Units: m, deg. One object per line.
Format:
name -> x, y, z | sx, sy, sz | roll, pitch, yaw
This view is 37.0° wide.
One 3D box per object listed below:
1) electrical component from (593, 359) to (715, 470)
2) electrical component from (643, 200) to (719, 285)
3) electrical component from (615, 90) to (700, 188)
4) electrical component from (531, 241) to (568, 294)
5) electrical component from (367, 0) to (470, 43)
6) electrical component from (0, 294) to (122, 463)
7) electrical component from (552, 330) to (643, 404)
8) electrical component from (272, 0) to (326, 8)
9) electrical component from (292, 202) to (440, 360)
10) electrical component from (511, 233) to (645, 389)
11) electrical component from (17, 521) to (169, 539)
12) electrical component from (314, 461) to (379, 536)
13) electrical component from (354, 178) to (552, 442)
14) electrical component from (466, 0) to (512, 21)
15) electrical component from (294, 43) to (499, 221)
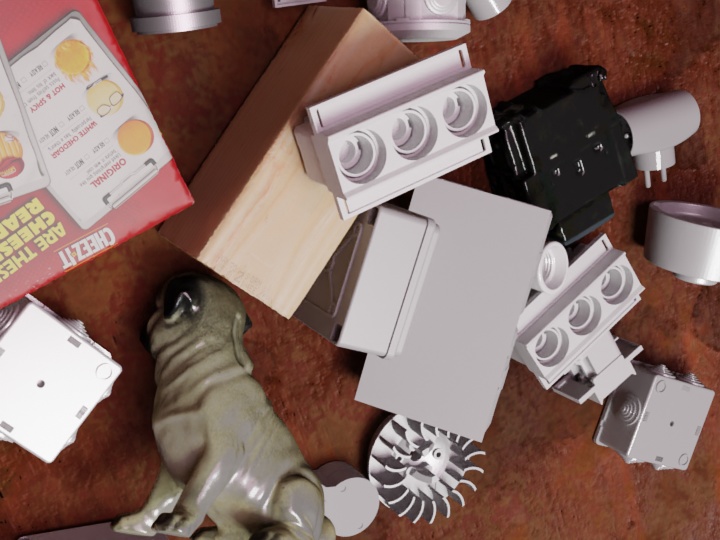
electrical component -> 0.285, 0.140, 1.036 | 0.100, 0.048, 0.099 | 17, 95, -30
electrical component -> 0.311, -0.020, 0.978 | 0.108, 0.108, 0.060 | 0, 108, -27
electrical component -> 0.262, -0.114, 0.963 | 0.077, 0.043, 0.079 | -20, 112, -22
electrical component -> 0.137, -0.004, 0.912 | 0.044, 0.065, 0.044 | -7, 100, -46
electrical component -> 0.042, -0.198, 0.807 | 0.080, 0.080, 0.051 | -6, 100, -26
electrical component -> -0.228, 0.075, 0.750 | 0.100, 0.048, 0.099 | 42, 77, -27
electrical component -> 0.213, 0.081, 0.988 | 0.081, 0.042, 0.063 | -38, 115, -15
electrical component -> -0.042, -0.229, 0.764 | 0.042, 0.064, 0.081 | -15, 109, -25
electrical component -> 0.000, 0.000, 0.818 | 0.056, 0.109, 0.108 | 15, 95, -27
electrical component -> 0.180, 0.033, 0.946 | 0.121, 0.063, 0.078 | -41, 118, -13
electrical component -> -0.194, 0.230, 0.793 | 0.113, 0.078, 0.057 | -4, 107, -27
electrical component -> -0.046, 0.193, 0.863 | 0.138, 0.074, 0.052 | 1, 102, -28
electrical component -> 0.077, 0.028, 0.860 | 0.105, 0.060, 0.186 | 17, 97, 12
electrical component -> 0.092, -0.230, 0.847 | 0.044, 0.044, 0.065 | -45, 123, -11
electrical component -> 0.023, -0.095, 0.726 | 0.121, 0.063, 0.078 | -26, 114, -20
